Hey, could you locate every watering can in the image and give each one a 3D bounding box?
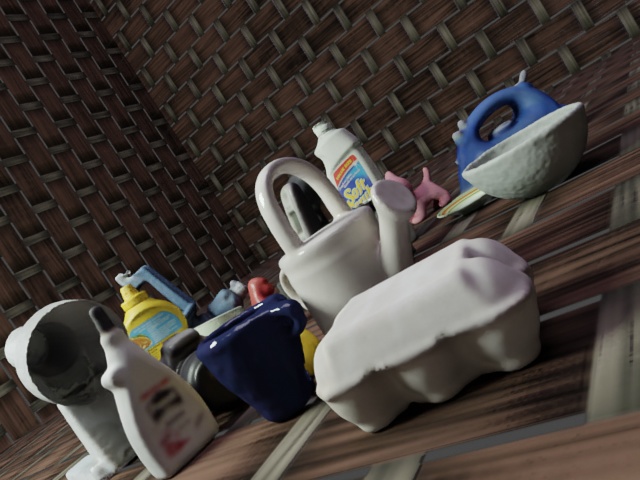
[{"bbox_3d":[0.018,0.006,0.514,0.172,0.194,0.101,-31,4,23],"label":"watering can"}]

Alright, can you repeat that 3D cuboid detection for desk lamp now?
[{"bbox_3d":[-0.298,0.185,0.703,0.202,0.213,0.118,-29,5,46],"label":"desk lamp"}]

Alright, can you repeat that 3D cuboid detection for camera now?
[{"bbox_3d":[-0.147,0.159,0.648,0.143,0.101,0.136,-35,4,-29],"label":"camera"}]

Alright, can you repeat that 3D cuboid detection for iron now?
[{"bbox_3d":[0.321,-0.194,1.033,0.258,0.141,0.118,-34,4,-14],"label":"iron"}]

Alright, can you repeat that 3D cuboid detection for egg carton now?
[{"bbox_3d":[0.068,0.058,0.372,0.150,0.069,0.107,-32,4,20],"label":"egg carton"}]

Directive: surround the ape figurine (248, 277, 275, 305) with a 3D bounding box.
[{"bbox_3d":[-0.088,0.104,0.972,0.076,0.092,0.078,-33,4,-1],"label":"ape figurine"}]

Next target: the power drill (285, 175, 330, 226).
[{"bbox_3d":[0.002,-0.031,1.080,0.076,0.208,0.229,-34,4,-14],"label":"power drill"}]

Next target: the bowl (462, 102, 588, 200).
[{"bbox_3d":[0.270,-0.100,0.726,0.167,0.075,0.167,-33,3,3],"label":"bowl"}]

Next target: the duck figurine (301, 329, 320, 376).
[{"bbox_3d":[-0.050,0.109,0.584,0.077,0.086,0.105,-30,4,36],"label":"duck figurine"}]

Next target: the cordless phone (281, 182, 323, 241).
[{"bbox_3d":[0.007,0.003,0.746,0.094,0.185,0.147,-34,4,-23],"label":"cordless phone"}]

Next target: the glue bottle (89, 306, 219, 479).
[{"bbox_3d":[-0.172,0.138,0.554,0.037,0.173,0.078,-29,5,41],"label":"glue bottle"}]

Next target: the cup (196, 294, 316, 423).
[{"bbox_3d":[-0.037,0.103,0.492,0.117,0.095,0.092,-30,5,39],"label":"cup"}]

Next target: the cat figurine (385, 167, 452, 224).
[{"bbox_3d":[0.178,-0.094,1.135,0.128,0.118,0.067,-33,4,-12],"label":"cat figurine"}]

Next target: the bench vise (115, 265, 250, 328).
[{"bbox_3d":[-0.234,0.120,0.988,0.208,0.220,0.121,-35,4,-32],"label":"bench vise"}]
